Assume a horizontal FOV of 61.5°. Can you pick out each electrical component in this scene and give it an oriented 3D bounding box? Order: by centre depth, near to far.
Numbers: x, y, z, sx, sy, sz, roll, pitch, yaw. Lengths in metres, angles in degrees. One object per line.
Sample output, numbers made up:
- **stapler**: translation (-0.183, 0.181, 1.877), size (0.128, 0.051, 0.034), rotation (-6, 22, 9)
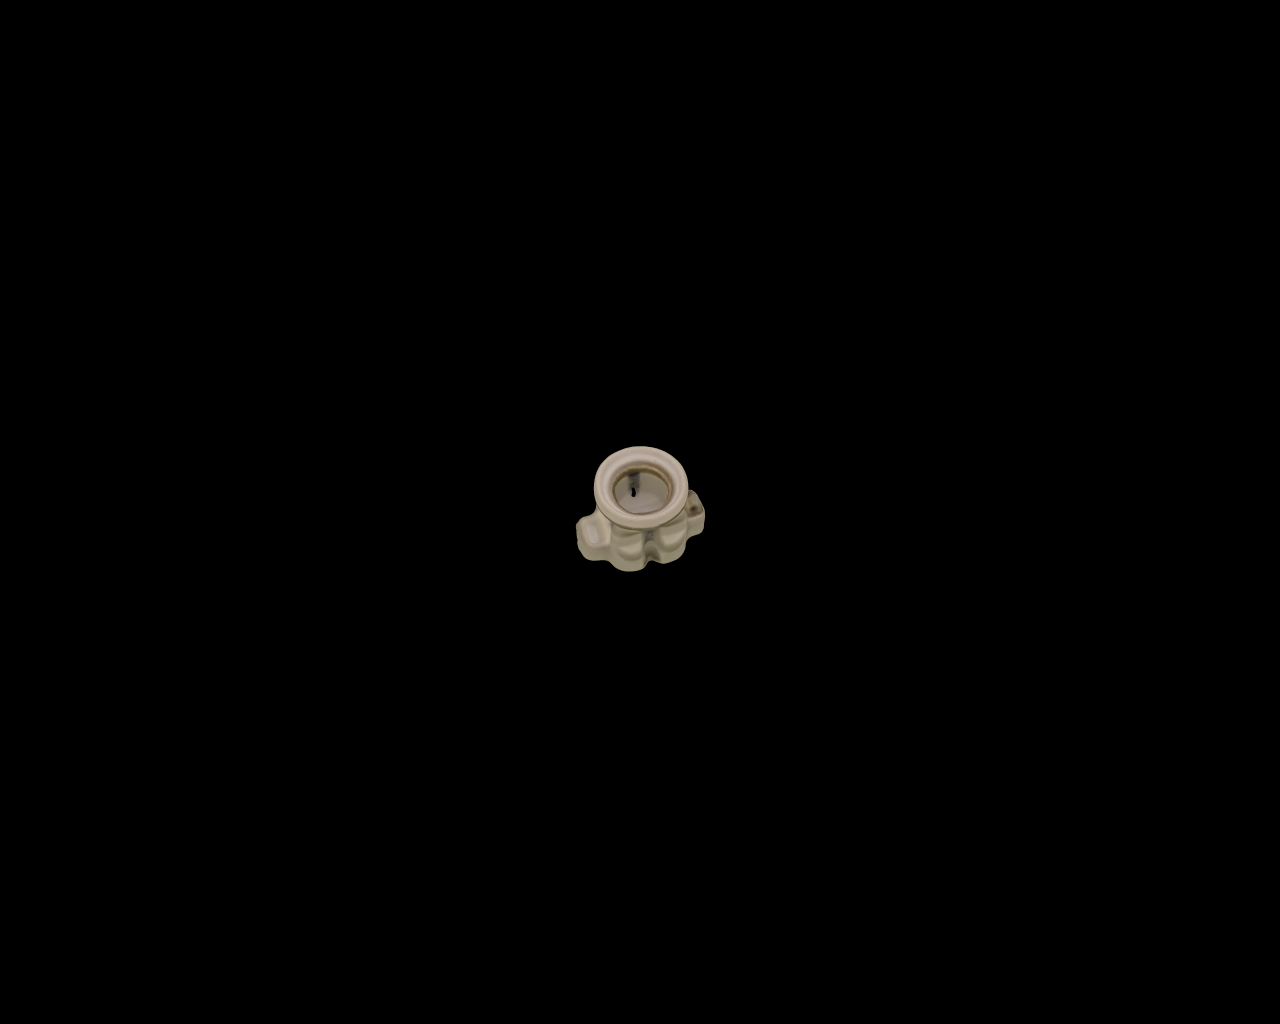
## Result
- **electrical component**: translation (0.001, -0.003, 0.650), size (0.078, 0.058, 0.056), rotation (-14, -32, -9)
